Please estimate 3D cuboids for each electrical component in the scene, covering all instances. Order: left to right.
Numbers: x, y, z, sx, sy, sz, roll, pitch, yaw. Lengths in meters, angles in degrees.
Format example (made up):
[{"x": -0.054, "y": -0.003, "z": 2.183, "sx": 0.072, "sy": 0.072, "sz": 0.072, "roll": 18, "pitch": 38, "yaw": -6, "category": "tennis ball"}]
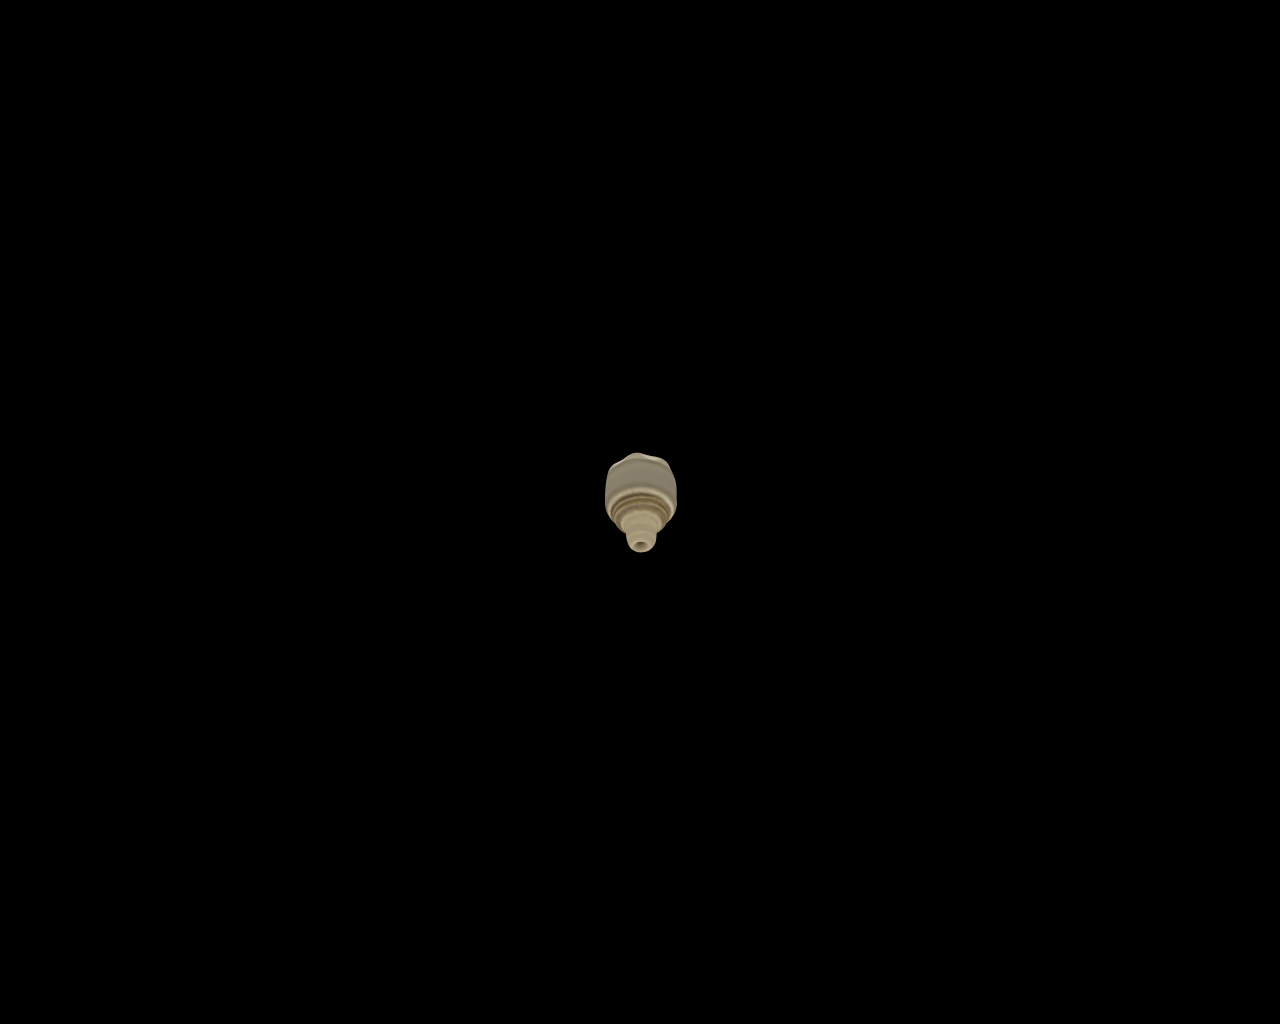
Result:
[{"x": 0.001, "y": -0.003, "z": 0.650, "sx": 0.043, "sy": 0.062, "sz": 0.043, "roll": 0, "pitch": -40, "yaw": 0, "category": "electrical component"}]
